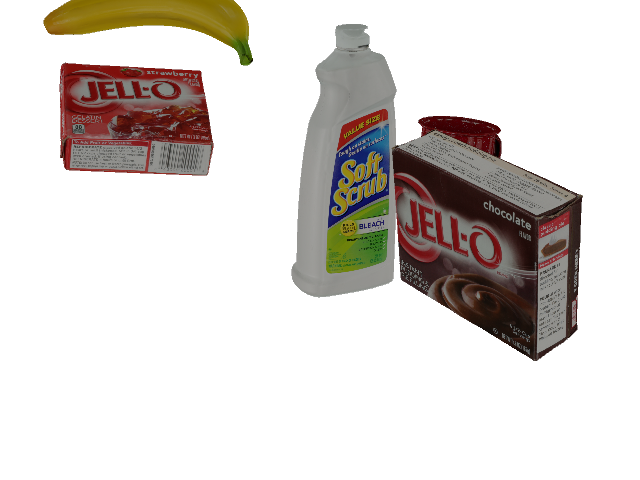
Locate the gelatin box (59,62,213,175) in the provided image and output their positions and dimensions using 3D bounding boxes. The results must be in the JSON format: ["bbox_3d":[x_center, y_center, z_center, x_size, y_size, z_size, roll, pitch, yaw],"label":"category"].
[{"bbox_3d":[-0.114,-0.075,0.654,0.089,0.030,0.073,2,44,-16],"label":"gelatin box"}]

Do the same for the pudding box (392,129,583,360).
[{"bbox_3d":[0.089,0.000,0.583,0.039,0.090,0.114,-28,38,-29],"label":"pudding box"}]

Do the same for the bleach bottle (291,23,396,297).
[{"bbox_3d":[0.022,-0.076,1.010,0.102,0.251,0.068,-10,24,-21],"label":"bleach bottle"}]

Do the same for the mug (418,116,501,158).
[{"bbox_3d":[0.162,-0.094,1.220,0.117,0.081,0.093,-11,24,-39],"label":"mug"}]

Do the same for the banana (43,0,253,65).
[{"bbox_3d":[-0.143,-0.197,0.930,0.198,0.037,0.069,10,47,15],"label":"banana"}]
